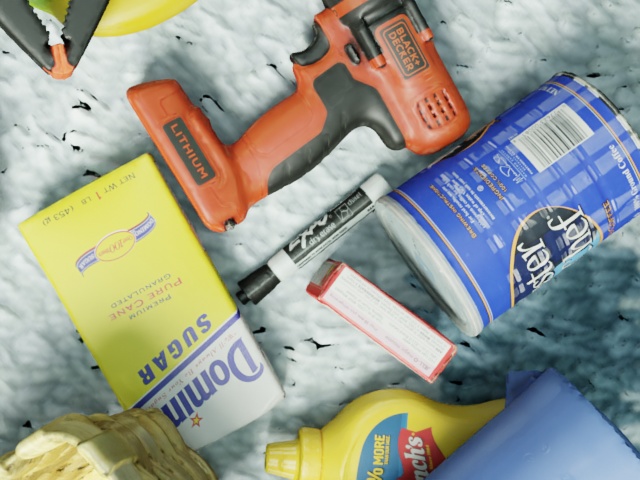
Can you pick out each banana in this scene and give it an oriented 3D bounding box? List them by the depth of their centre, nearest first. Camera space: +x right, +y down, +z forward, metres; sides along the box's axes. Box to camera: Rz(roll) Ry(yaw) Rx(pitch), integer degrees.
[{"bbox_3d":[-0.089,-0.182,0.663,0.197,0.037,0.069,-35,95,-4],"label":"banana"}]

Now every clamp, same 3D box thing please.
[{"bbox_3d":[-0.158,-0.201,0.616,0.164,0.036,0.210,-17,95,-12],"label":"clamp"}]

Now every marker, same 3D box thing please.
[{"bbox_3d":[-0.005,0.001,0.686,0.121,0.020,0.020,-39,95,-3],"label":"marker"}]

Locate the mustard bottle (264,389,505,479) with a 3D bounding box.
[{"bbox_3d":[0.060,0.144,0.678,0.191,0.058,0.096,5,96,-6],"label":"mustard bottle"}]

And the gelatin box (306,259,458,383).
[{"bbox_3d":[0.037,0.048,0.665,0.089,0.073,0.030,36,87,-6],"label":"gelatin box"}]

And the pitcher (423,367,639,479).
[{"bbox_3d":[0.086,0.200,0.584,0.243,0.149,0.145,-39,100,1],"label":"pitcher"}]

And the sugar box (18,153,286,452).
[{"bbox_3d":[-0.102,0.044,0.664,0.093,0.048,0.176,-30,93,-3],"label":"sugar box"}]

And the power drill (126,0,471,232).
[{"bbox_3d":[-0.022,-0.105,0.662,0.187,0.057,0.184,-30,94,-4],"label":"power drill"}]

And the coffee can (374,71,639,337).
[{"bbox_3d":[0.119,-0.022,0.656,0.140,0.103,0.103,-35,95,-4],"label":"coffee can"}]
